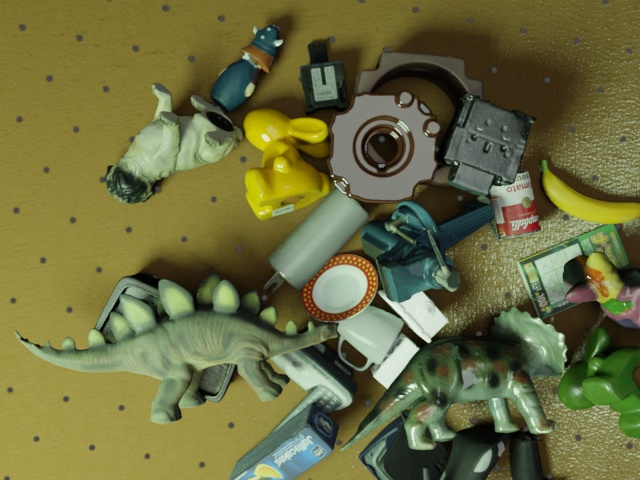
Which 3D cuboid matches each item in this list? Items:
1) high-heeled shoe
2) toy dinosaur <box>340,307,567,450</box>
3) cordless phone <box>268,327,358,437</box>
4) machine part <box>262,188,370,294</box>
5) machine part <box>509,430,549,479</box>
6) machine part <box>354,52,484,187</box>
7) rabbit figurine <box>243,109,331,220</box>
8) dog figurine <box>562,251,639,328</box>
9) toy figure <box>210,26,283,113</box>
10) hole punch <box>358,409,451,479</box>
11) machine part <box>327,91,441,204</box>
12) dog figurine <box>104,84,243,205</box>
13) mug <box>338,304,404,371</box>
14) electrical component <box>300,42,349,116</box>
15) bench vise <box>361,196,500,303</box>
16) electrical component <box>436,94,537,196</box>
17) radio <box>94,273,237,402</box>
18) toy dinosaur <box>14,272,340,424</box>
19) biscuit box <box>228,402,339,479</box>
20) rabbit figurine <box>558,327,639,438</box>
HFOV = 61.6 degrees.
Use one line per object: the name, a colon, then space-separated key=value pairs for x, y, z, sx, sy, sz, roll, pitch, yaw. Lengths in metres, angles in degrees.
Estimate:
high-heeled shoe: x=0.235 y=0.391 z=0.846 sx=0.249 sy=0.086 sz=0.145 roll=-9 pitch=91 yaw=-36
toy dinosaur: x=0.224 y=0.213 z=0.839 sx=0.405 sy=0.131 sz=0.192 roll=-5 pitch=72 yaw=-7
cordless phone: x=-0.043 y=0.250 z=0.879 sx=0.146 sy=0.089 sz=0.184 roll=40 pitch=102 yaw=-3
machine part: x=-0.002 y=-0.003 z=0.871 sx=0.079 sy=0.079 sz=0.243 roll=44 pitch=88 yaw=-3
machine part: x=0.357 y=0.392 z=0.915 sx=0.084 sy=0.039 sz=0.138 roll=-12 pitch=94 yaw=7
machine part: x=0.152 y=-0.190 z=0.867 sx=0.201 sy=0.087 sz=0.201 roll=4 pitch=93 yaw=-2
rabbit figurine: x=-0.060 y=-0.138 z=0.850 sx=0.162 sy=0.121 sz=0.173 roll=-23 pitch=73 yaw=-1
dog figurine: x=0.487 y=0.090 z=0.832 sx=0.219 sy=0.192 sz=0.108 roll=17 pitch=107 yaw=-26
toy figure: x=-0.117 y=-0.279 z=0.869 sx=0.064 sy=0.058 sz=0.154 roll=39 pitch=85 yaw=-10
hole punch: x=0.141 y=0.363 z=0.891 sx=0.142 sy=0.092 sz=0.116 roll=49 pitch=59 yaw=-1
machine part: x=0.092 y=-0.135 z=0.793 sx=0.179 sy=0.056 sz=0.179 roll=1 pitch=96 yaw=6
dog figurine: x=-0.235 y=-0.129 z=0.865 sx=0.172 sy=0.121 sz=0.190 roll=20 pitch=125 yaw=-29
mug: x=0.066 y=0.151 z=0.880 sx=0.107 sy=0.081 sz=0.109 roll=33 pitch=93 yaw=11
electrical component: x=0.005 y=-0.267 z=0.879 sx=0.075 sy=0.048 sz=0.119 roll=-4 pitch=93 yaw=-3
bench vise: x=0.179 y=-0.005 z=0.824 sx=0.241 sy=0.224 sz=0.128 roll=-26 pitch=106 yaw=-16
electrical component: x=0.242 y=-0.136 z=0.801 sx=0.115 sy=0.058 sz=0.134 roll=18 pitch=91 yaw=-1
radio: x=-0.234 y=0.151 z=0.867 sx=0.230 sy=0.073 sz=0.131 roll=25 pitch=91 yaw=-3
toy dinosaur: x=-0.205 y=0.155 z=0.787 sx=0.472 sy=0.105 sz=0.198 roll=-10 pitch=86 yaw=-3
biscuit box: x=-0.061 y=0.342 z=0.850 sx=0.059 sy=0.063 sz=0.202 roll=44 pitch=113 yaw=-6
rabbit figurine: x=0.449 y=0.217 z=0.857 sx=0.121 sy=0.170 sz=0.159 roll=34 pitch=64 yaw=-5
